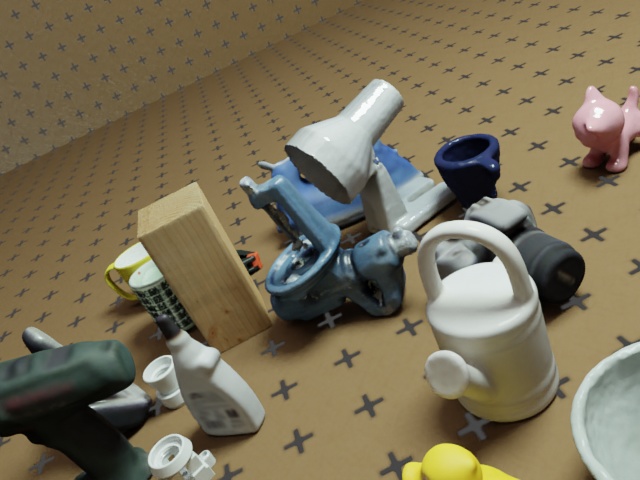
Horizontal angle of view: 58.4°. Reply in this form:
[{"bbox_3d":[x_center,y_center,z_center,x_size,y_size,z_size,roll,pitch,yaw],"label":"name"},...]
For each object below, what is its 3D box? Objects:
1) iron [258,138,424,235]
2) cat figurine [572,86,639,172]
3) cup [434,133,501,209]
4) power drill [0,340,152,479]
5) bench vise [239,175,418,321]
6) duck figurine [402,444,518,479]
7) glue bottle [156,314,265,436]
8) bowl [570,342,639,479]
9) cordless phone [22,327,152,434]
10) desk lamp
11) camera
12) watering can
[{"bbox_3d":[0.031,-0.112,0.946,0.258,0.142,0.118,-22,29,5],"label":"iron"},{"bbox_3d":[0.391,-0.158,0.772,0.128,0.118,0.067,-35,31,-16],"label":"cat figurine"},{"bbox_3d":[0.223,-0.087,0.807,0.092,0.095,0.117,-29,30,-7],"label":"cup"},{"bbox_3d":[-0.284,0.206,0.604,0.229,0.209,0.075,-27,29,-4],"label":"power drill"},{"bbox_3d":[0.006,-0.004,0.711,0.207,0.220,0.121,-22,30,7],"label":"bench vise"},{"bbox_3d":[0.113,0.195,0.445,0.104,0.086,0.077,-9,33,27],"label":"duck figurine"},{"bbox_3d":[-0.128,0.145,0.621,0.078,0.173,0.037,-11,32,24],"label":"glue bottle"},{"bbox_3d":[0.272,0.151,0.406,0.167,0.075,0.167,-19,30,12],"label":"bowl"},{"bbox_3d":[-0.308,0.164,0.716,0.147,0.185,0.094,8,44,45],"label":"cordless phone"},{"bbox_3d":[0.074,-0.108,0.833,0.203,0.214,0.117,-36,31,-19],"label":"desk lamp"},{"bbox_3d":[0.209,0.019,0.641,0.143,0.101,0.136,-32,30,-12],"label":"camera"},{"bbox_3d":[0.146,0.069,0.512,0.100,0.194,0.173,-14,31,19],"label":"watering can"}]
